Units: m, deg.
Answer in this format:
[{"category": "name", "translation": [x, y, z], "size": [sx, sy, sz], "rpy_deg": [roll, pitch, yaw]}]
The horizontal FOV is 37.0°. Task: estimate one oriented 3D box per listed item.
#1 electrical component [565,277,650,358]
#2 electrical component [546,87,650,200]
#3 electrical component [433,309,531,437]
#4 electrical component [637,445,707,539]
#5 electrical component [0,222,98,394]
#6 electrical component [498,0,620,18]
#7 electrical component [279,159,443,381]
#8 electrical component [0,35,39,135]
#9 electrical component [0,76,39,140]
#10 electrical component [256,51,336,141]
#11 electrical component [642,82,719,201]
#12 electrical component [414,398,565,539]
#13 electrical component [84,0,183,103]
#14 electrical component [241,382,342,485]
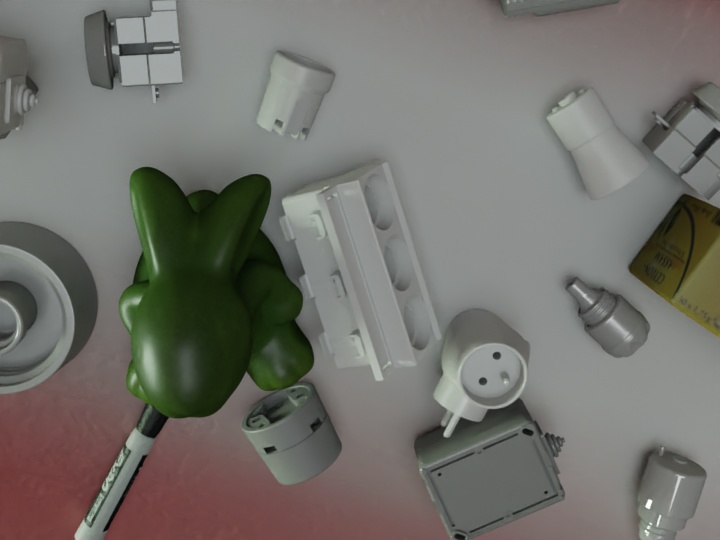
[{"category": "electrical component", "translation": [0.162, 0.029, 0.717], "size": [0.061, 0.035, 0.035], "rpy_deg": [42, 98, -8]}, {"category": "electrical component", "translation": [0.149, -0.083, 0.687], "size": [0.044, 0.044, 0.065], "rpy_deg": [-34, 97, 6]}, {"category": "electrical component", "translation": [0.073, 0.072, 0.702], "size": [0.044, 0.077, 0.079], "rpy_deg": [25, 102, -8]}, {"category": "electrical component", "translation": [0.212, 0.163, 0.747], "size": [0.040, 0.040, 0.078], "rpy_deg": [12, 103, -5]}, {"category": "electrical component", "translation": [-0.229, 0.027, 0.690], "size": [0.108, 0.060, 0.108], "rpy_deg": [0, 103, -2]}, {"category": "electrical component", "translation": [0.116, -0.179, 0.661], "size": [0.081, 0.043, 0.043], "rpy_deg": [-9, 103, 1]}, {"category": "electrical component", "translation": [0.000, 0.000, 0.686], "size": [0.063, 0.079, 0.121], "rpy_deg": [-10, 105, 30]}, {"category": "electrical component", "translation": [-0.228, -0.109, 0.602], "size": [0.096, 0.061, 0.061], "rpy_deg": [6, 103, -4]}, {"category": "electrical component", "translation": [-0.255, -0.149, 0.651], "size": [0.138, 0.052, 0.073], "rpy_deg": [36, 100, -10]}, {"category": "electrical component", "translation": [-0.042, -0.109, 0.675], "size": [0.040, 0.040, 0.046], "rpy_deg": [20, 107, -6]}, {"category": "electrical component", "translation": [0.219, -0.086, 0.687], "size": [0.066, 0.048, 0.055], "rpy_deg": [39, 107, -10]}, {"category": "electrical component", "translation": [0.091, 0.129, 0.724], "size": [0.096, 0.061, 0.061], "rpy_deg": [-24, 103, 3]}, {"category": "electrical component", "translation": [-0.139, -0.136, 0.663], "size": [0.055, 0.048, 0.066], "rpy_deg": [-5, 104, -8]}, {"category": "electrical component", "translation": [-0.044, 0.110, 0.720], "size": [0.055, 0.055, 0.047], "rpy_deg": [-27, 106, 4]}]
